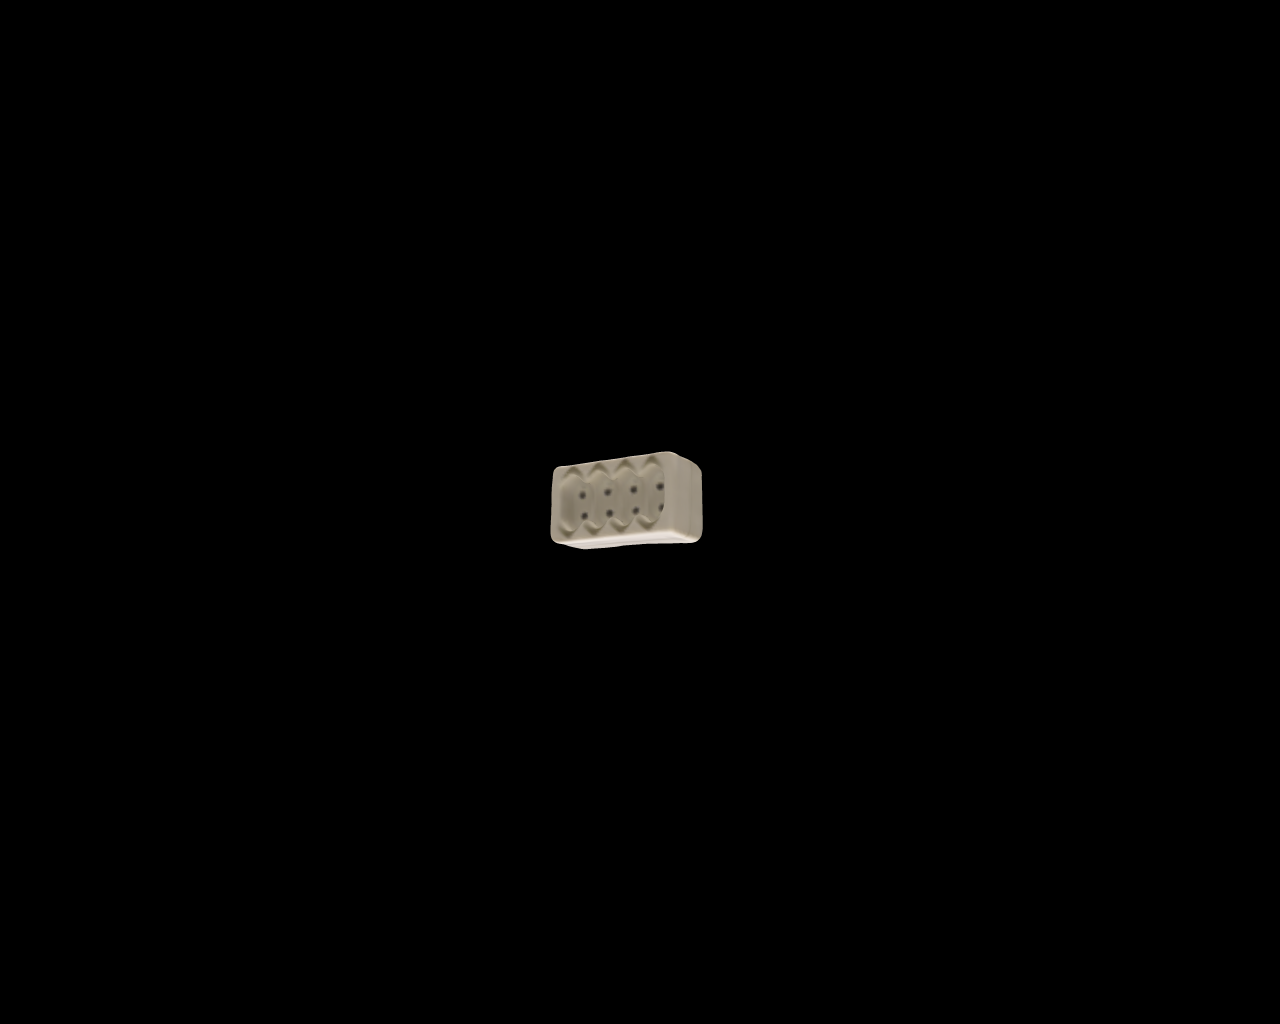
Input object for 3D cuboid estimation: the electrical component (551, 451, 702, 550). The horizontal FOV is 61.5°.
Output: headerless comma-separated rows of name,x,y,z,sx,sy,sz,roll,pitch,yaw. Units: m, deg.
electrical component,0.001,-0.003,0.650,0.083,0.047,0.076,-5,-11,28
